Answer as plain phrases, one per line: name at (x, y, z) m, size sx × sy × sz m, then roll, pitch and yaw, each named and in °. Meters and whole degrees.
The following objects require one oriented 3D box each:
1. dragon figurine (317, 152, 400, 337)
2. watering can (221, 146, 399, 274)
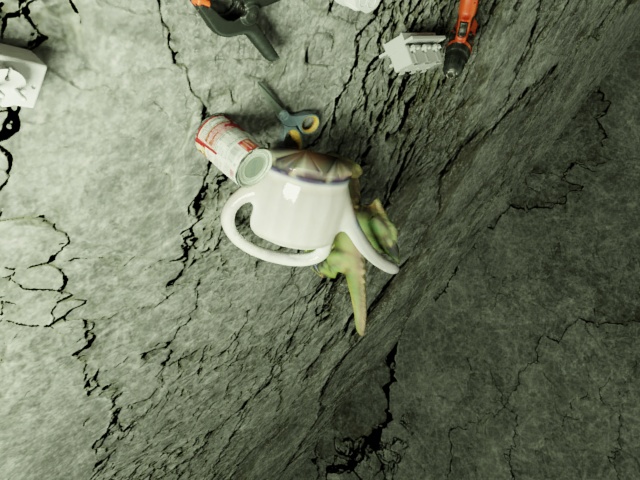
dragon figurine at (0.085, 0.015, 1.080) m, size 0.123 × 0.410 × 0.241 m, roll -19°, pitch -178°, yaw -23°
watering can at (0.003, -0.046, 0.920) m, size 0.347 × 0.106 × 0.220 m, roll 10°, pitch 117°, yaw -12°
